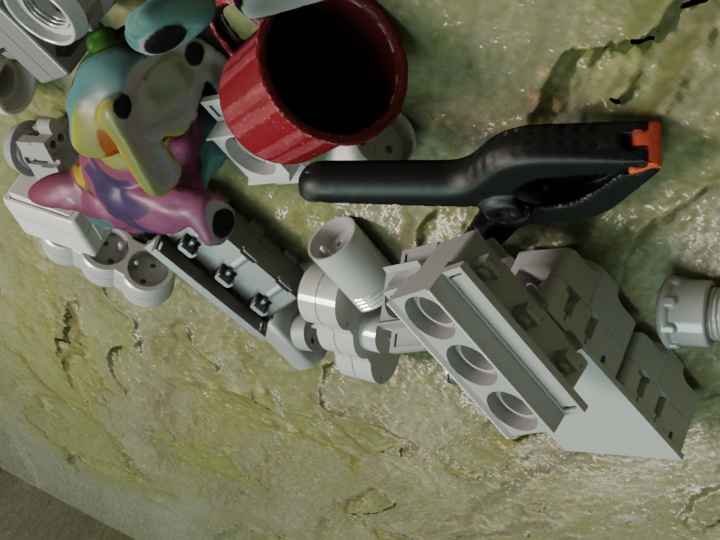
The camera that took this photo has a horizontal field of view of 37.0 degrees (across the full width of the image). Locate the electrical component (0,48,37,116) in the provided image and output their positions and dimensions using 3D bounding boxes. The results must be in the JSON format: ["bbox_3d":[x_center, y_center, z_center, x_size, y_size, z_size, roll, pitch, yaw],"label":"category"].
[{"bbox_3d":[-0.285,-0.148,0.832,0.047,0.055,0.055,14,151,19],"label":"electrical component"}]

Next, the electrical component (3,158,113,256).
[{"bbox_3d":[-0.256,-0.060,0.954,0.096,0.061,0.061,17,152,20],"label":"electrical component"}]

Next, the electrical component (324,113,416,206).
[{"bbox_3d":[0.000,-0.072,0.707,0.043,0.043,0.081,33,154,-11],"label":"electrical component"}]

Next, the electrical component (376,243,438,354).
[{"bbox_3d":[0.051,0.025,0.807,0.064,0.081,0.042,18,163,-35],"label":"electrical component"}]

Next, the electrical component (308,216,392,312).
[{"bbox_3d":[0.000,0.000,0.839,0.043,0.043,0.081,1,143,43],"label":"electrical component"}]

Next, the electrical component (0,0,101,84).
[{"bbox_3d":[-0.233,-0.169,0.752,0.077,0.047,0.065,-2,141,46],"label":"electrical component"}]

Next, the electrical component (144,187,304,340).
[{"bbox_3d":[-0.109,-0.010,0.894,0.063,0.078,0.121,-33,119,28],"label":"electrical component"}]

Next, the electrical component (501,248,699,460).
[{"bbox_3d":[0.154,0.061,0.782,0.105,0.060,0.186,-5,139,48],"label":"electrical component"}]

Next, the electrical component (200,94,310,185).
[{"bbox_3d":[-0.058,-0.094,0.700,0.042,0.063,0.081,1,143,45],"label":"electrical component"}]

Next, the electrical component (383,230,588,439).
[{"bbox_3d":[0.084,0.040,0.673,0.121,0.063,0.079,48,147,-14],"label":"electrical component"}]

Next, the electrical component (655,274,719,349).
[{"bbox_3d":[0.221,0.027,0.678,0.062,0.048,0.048,2,144,31],"label":"electrical component"}]

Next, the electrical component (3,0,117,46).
[{"bbox_3d":[-0.187,-0.180,0.676,0.058,0.057,0.078,22,153,11],"label":"electrical component"}]

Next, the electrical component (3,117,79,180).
[{"bbox_3d":[-0.265,-0.101,0.905,0.055,0.048,0.066,8,136,30],"label":"electrical component"}]

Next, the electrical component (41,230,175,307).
[{"bbox_3d":[-0.246,-0.008,1.049,0.138,0.052,0.073,28,154,0],"label":"electrical component"}]

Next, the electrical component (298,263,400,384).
[{"bbox_3d":[0.007,0.050,0.912,0.074,0.052,0.138,11,149,31],"label":"electrical component"}]

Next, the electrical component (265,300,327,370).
[{"bbox_3d":[-0.053,0.055,0.988,0.079,0.044,0.077,3,145,41],"label":"electrical component"}]
